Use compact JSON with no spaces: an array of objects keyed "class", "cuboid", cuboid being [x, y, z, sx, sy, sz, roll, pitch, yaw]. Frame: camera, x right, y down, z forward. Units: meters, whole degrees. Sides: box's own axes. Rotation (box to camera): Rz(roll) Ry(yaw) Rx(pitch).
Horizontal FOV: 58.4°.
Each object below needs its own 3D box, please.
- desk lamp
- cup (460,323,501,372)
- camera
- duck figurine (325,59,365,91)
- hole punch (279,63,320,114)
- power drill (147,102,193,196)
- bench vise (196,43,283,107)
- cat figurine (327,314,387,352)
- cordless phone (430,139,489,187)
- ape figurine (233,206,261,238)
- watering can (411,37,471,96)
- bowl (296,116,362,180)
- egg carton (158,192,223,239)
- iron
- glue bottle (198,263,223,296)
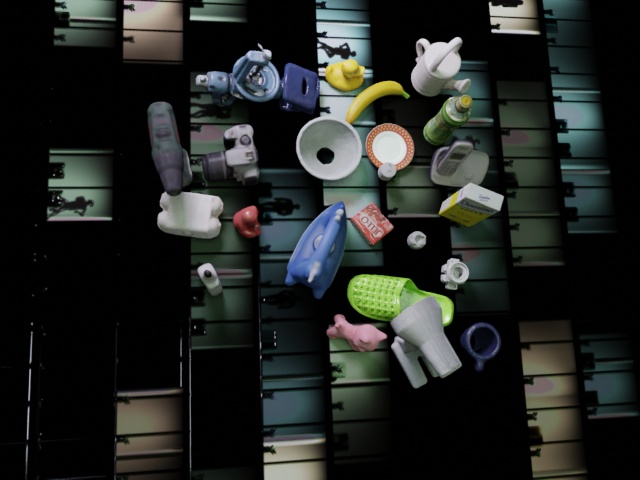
[{"class":"desk lamp","cuboid":[0.245,0.241,1.337,0.118,0.213,0.203,-28,85,-12]},{"class":"cup","cuboid":[0.385,0.265,1.415,0.092,0.095,0.118,9,79,-7]},{"class":"camera","cuboid":[-0.221,-0.204,1.399,0.137,0.100,0.143,-10,82,-10]},{"class":"duck figurine","cuboid":[0.068,-0.439,1.489,0.104,0.086,0.077,7,80,-7]},{"class":"hole punch","cuboid":[-0.050,-0.387,1.460,0.101,0.091,0.109,5,80,-7]},{"class":"power drill","cuboid":[-0.345,-0.190,1.323,0.076,0.208,0.230,-12,83,-10]},{"class":"bench vise","cuboid":[-0.186,-0.384,1.373,0.207,0.219,0.121,-22,84,-11]},{"class":"cat figurine","cuboid":[0.088,0.225,1.365,0.128,0.117,0.067,24,78,-4]},{"class":"cordless phone","cuboid":[0.367,-0.200,1.443,0.147,0.185,0.094,2,80,-8]},{"class":"ape figurine","cuboid":[-0.172,-0.049,1.385,0.076,0.092,0.078,23,78,-4]},{"class":"watering can","cuboid":[0.317,-0.451,1.473,0.173,0.194,0.101,28,78,-3]},{"class":"bowl","cuboid":[0.020,-0.223,1.451,0.167,0.074,0.167,1,80,-8]},{"class":"egg carton","cuboid":[-0.311,-0.060,1.377,0.150,0.069,0.107,6,80,-7]},{"class":"iron","cuboid":[0.013,0.005,1.378,0.118,0.141,0.258,24,78,-4]},{"class":"glue bottle","cuboid":[-0.252,0.086,1.309,0.037,0.173,0.078,-29,85,-12]}]
